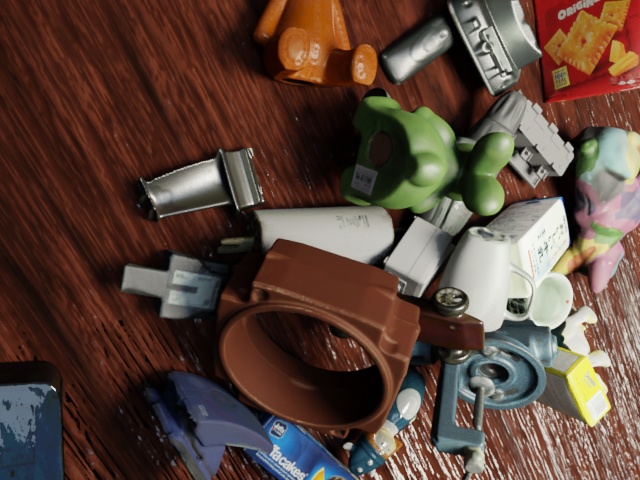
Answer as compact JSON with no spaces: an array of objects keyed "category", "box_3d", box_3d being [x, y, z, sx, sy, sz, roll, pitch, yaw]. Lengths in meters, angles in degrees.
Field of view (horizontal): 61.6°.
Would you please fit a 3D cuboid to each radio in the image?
[{"category":"radio","box_3d":[-0.323,0.239,0.531,0.131,0.073,0.229,-2,98,-25]}]

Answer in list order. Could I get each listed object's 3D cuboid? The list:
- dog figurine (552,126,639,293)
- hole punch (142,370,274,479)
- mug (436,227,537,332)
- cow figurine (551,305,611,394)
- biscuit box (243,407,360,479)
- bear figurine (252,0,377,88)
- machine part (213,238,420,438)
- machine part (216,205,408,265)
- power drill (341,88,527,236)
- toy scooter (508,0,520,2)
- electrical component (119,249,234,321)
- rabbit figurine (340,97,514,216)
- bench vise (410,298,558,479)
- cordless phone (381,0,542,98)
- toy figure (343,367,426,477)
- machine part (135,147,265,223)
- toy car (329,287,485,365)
[{"category":"dog figurine","box_3d":[0.415,-0.037,0.805,0.191,0.109,0.219,25,89,-40]},{"category":"hole punch","box_3d":[-0.123,0.199,0.586,0.092,0.142,0.115,-33,121,-16]},{"category":"mug","box_3d":[0.192,0.045,0.618,0.081,0.110,0.107,-26,128,-55]},{"category":"cow figurine","box_3d":[0.394,0.190,0.845,0.098,0.068,0.167,-25,101,-14]},{"category":"biscuit box","box_3d":[-0.019,0.282,0.675,0.063,0.059,0.202,-47,111,-13]},{"category":"bear figurine","box_3d":[-0.001,-0.272,0.592,0.120,0.132,0.195,7,99,-26]},{"category":"machine part","box_3d":[-0.009,0.111,0.572,0.202,0.087,0.200,17,129,6]},{"category":"machine part","box_3d":[-0.001,-0.002,0.644,0.243,0.079,0.079,-3,97,-23]},{"category":"power drill","box_3d":[0.142,-0.119,0.688,0.207,0.086,0.232,19,100,-28]},{"category":"toy scooter","box_3d":[0.229,-0.378,0.647,0.135,0.075,0.184,40,67,2]},{"category":"electrical component","box_3d":[-0.160,0.050,0.596,0.119,0.048,0.074,8,92,-24]},{"category":"rabbit figurine","box_3d":[0.133,-0.086,0.584,0.170,0.159,0.121,2,98,-36]},{"category":"bench vise","box_3d":[0.167,0.163,0.645,0.241,0.224,0.128,-64,155,-50]},{"category":"cordless phone","box_3d":[0.182,-0.239,0.713,0.184,0.089,0.146,-36,111,-5]},{"category":"toy figure","box_3d":[0.087,0.236,0.701,0.064,0.057,0.154,31,56,11]},{"category":"machine part","box_3d":[-0.132,-0.057,0.602,0.139,0.039,0.084,-14,101,-23]},{"category":"toy car","box_3d":[0.086,0.082,0.611,0.053,0.202,0.089,-50,137,-46]}]
